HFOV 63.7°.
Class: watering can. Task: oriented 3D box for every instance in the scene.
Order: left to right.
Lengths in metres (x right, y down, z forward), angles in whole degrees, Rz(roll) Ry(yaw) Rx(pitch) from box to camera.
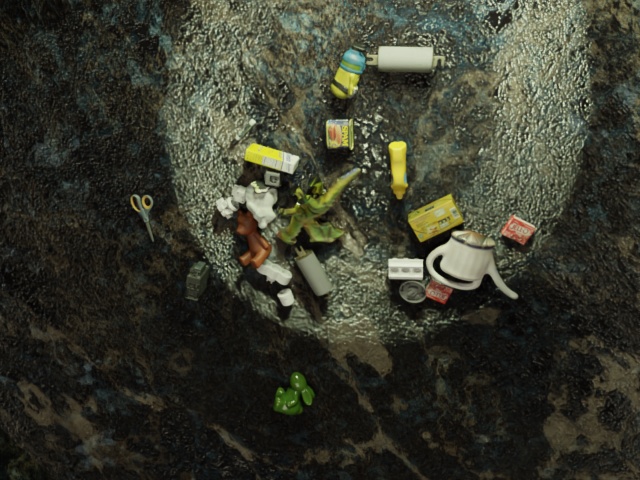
[{"bbox_3d":[0.557,0.084,1.822,0.348,0.106,0.220,14,114,3],"label":"watering can"}]

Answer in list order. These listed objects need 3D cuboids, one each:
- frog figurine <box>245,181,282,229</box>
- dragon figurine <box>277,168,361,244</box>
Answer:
[{"bbox_3d":[-0.208,-0.128,1.847,0.123,0.140,0.156,17,119,18],"label":"frog figurine"},{"bbox_3d":[0.006,-0.094,1.863,0.408,0.125,0.238,-20,126,19],"label":"dragon figurine"}]
